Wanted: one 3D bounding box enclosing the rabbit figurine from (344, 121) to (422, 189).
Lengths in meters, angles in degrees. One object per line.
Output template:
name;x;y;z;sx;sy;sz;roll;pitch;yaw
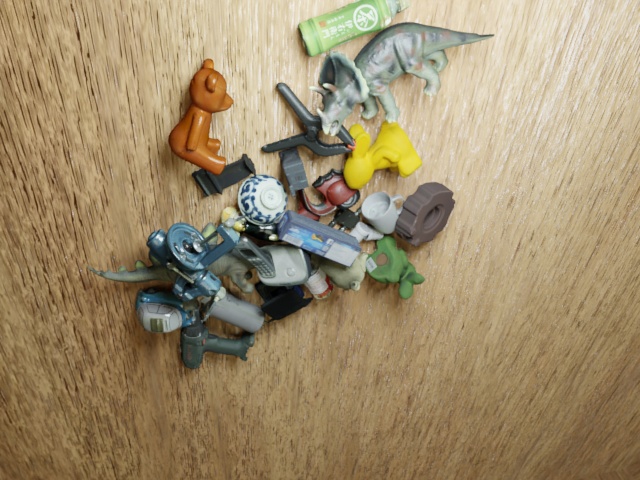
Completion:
rabbit figurine;0.126;-0.189;1.240;0.173;0.122;0.162;-34;122;6

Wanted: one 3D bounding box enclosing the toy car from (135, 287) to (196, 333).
toy car;-0.407;0.193;1.381;0.162;0.103;0.109;9;118;5

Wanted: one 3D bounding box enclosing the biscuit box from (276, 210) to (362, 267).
biscuit box;-0.003;-0.004;1.282;0.202;0.063;0.059;23;115;-23

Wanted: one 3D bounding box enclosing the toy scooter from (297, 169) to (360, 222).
toy scooter;0.001;-0.113;1.299;0.184;0.075;0.135;-32;113;2

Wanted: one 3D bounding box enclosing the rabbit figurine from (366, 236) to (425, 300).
rabbit figurine;0.222;0.080;1.493;0.170;0.159;0.121;22;110;-48

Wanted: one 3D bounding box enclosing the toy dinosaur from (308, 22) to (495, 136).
toy dinosaur;0.152;-0.370;1.115;0.405;0.131;0.192;-38;130;6

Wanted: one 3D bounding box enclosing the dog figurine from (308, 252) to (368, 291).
dog figurine;0.014;0.046;1.375;0.190;0.173;0.121;22;108;-39

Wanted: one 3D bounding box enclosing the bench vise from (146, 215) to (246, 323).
bench vise;-0.259;0.037;1.195;0.240;0.129;0.223;-34;101;26

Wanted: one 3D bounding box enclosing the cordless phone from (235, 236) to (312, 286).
cordless phone;-0.114;0.034;1.281;0.147;0.089;0.184;-5;148;29

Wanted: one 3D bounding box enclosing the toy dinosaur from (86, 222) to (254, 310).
toy dinosaur;-0.314;0.064;1.333;0.471;0.105;0.198;-14;124;-18

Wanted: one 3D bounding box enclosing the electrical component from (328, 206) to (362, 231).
electrical component;0.069;-0.059;1.399;0.063;0.021;0.094;30;115;-34

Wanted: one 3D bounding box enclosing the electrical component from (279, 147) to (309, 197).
electrical component;-0.057;-0.150;1.221;0.048;0.119;0.074;-18;129;-2

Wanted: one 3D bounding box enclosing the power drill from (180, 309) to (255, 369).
power drill;-0.294;0.279;1.528;0.207;0.086;0.231;4;126;-26

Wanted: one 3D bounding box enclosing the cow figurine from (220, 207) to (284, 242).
cow figurine;-0.155;-0.032;1.300;0.167;0.098;0.068;3;129;-25

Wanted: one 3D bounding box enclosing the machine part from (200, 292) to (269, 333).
machine part;-0.237;0.193;1.474;0.243;0.079;0.079;32;114;-34

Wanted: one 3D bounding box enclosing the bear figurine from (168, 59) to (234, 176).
bear figurine;-0.224;-0.251;1.092;0.132;0.120;0.195;20;115;-34

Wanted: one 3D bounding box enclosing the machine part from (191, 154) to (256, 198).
machine part;-0.216;-0.150;1.227;0.139;0.039;0.084;-21;126;2

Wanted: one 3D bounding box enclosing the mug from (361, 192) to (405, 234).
mug;0.173;-0.071;1.391;0.109;0.081;0.107;-36;141;3

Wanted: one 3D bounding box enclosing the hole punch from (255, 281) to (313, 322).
hole punch;-0.107;0.152;1.483;0.142;0.092;0.115;-31;143;4

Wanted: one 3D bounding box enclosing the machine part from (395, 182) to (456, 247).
machine part;0.277;-0.067;1.394;0.179;0.056;0.179;-28;138;-28
